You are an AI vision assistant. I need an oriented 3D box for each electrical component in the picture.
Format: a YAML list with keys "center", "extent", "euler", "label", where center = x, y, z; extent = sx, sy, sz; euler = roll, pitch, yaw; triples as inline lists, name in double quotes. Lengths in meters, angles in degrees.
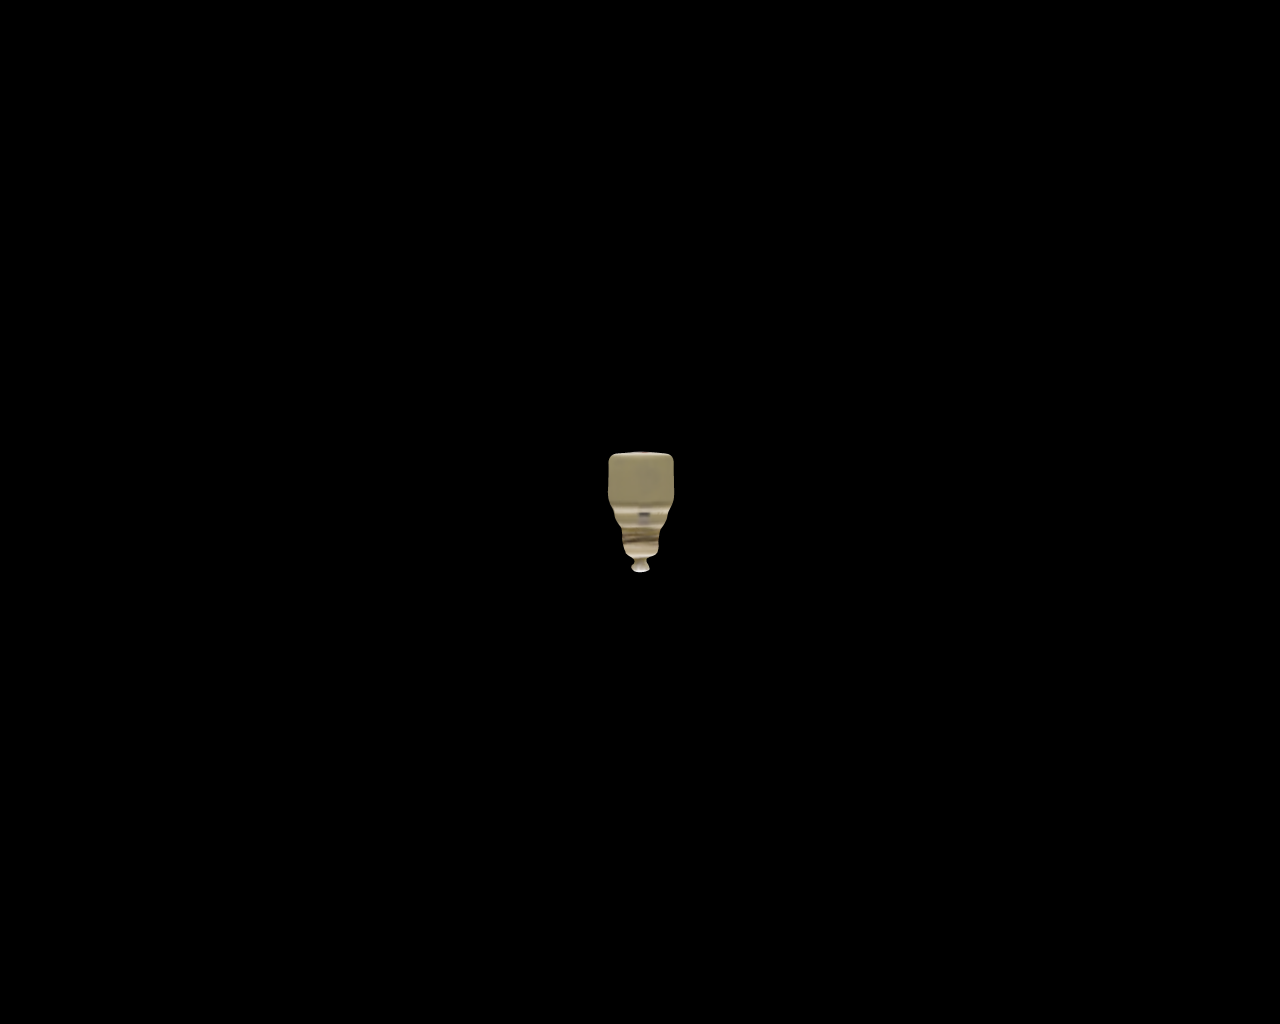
- center: [0.001, -0.003, 0.650]
  extent: [0.040, 0.078, 0.040]
  euler: [0, 2, 0]
  label: "electrical component"
